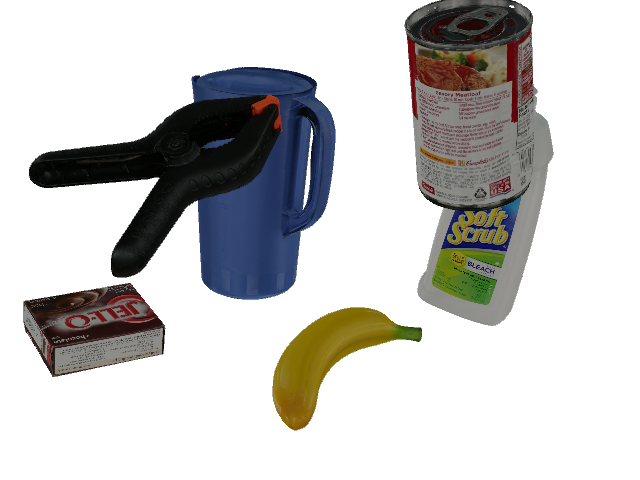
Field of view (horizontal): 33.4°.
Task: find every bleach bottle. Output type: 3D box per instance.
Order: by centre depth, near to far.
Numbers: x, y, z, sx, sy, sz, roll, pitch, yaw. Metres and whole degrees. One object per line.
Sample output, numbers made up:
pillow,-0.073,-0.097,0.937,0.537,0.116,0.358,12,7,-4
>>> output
bleach bottle,0.165,-0.039,1.047,0.103,0.251,0.068,22,37,21

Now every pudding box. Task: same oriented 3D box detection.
pudding box,-0.217,0.084,1.021,0.113,0.039,0.090,-12,30,-28

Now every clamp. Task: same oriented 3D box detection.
clamp,-0.105,-0.053,0.710,0.120,0.039,0.171,38,57,24

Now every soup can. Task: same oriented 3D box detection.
soup can,0.085,-0.076,0.597,0.068,0.102,0.068,-6,33,3

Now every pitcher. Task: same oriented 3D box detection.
pitcher,-0.067,-0.061,1.163,0.145,0.243,0.149,0,21,-8

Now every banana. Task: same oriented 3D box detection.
banana,0.008,0.091,0.842,0.070,0.037,0.197,11,23,30
